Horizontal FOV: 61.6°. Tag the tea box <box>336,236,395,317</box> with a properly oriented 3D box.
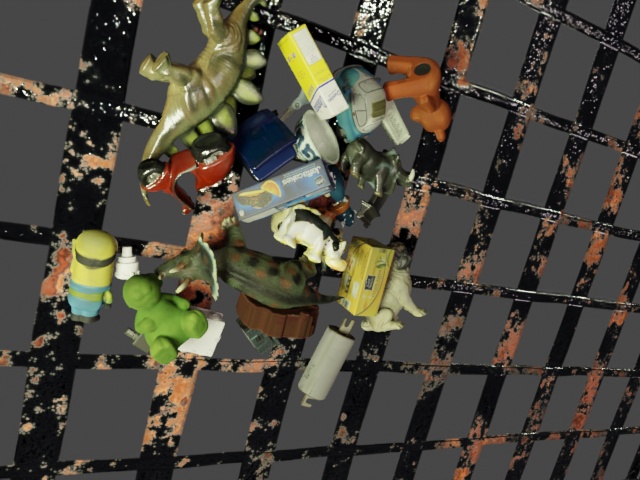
[{"bbox_3d":[0.105,0.085,1.273,0.068,0.098,0.169,9,104,-29],"label":"tea box"}]

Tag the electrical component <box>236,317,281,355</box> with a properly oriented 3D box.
[{"bbox_3d":[-0.132,0.209,1.179,0.048,0.119,0.074,-35,121,-14],"label":"electrical component"}]

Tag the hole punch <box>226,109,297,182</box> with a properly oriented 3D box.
[{"bbox_3d":[-0.115,-0.191,1.056,0.142,0.092,0.116,-38,89,-7],"label":"hole punch"}]

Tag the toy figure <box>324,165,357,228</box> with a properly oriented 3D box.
[{"bbox_3d":[0.039,-0.097,1.203,0.064,0.058,0.154,-27,122,-10],"label":"toy figure"}]

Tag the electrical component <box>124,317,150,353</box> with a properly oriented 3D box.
[{"bbox_3d":[-0.355,0.198,1.116,0.063,0.021,0.094,-49,120,-6],"label":"electrical component"}]

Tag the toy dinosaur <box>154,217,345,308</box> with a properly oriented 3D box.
[{"bbox_3d":[-0.115,0.076,1.074,0.405,0.192,0.131,21,116,-12],"label":"toy dinosaur"}]

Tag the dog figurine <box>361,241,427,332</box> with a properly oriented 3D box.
[{"bbox_3d":[0.157,0.114,1.320,0.172,0.121,0.190,-26,103,-21],"label":"dog figurine"}]

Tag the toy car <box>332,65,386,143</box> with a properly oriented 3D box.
[{"bbox_3d":[0.087,-0.284,1.131,0.109,0.103,0.161,-23,116,-33],"label":"toy car"}]

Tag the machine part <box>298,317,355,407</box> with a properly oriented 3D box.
[{"bbox_3d":[0.016,0.297,1.307,0.079,0.079,0.243,26,95,-31],"label":"machine part"}]

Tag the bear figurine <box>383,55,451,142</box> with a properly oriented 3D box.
[{"bbox_3d":[0.225,-0.314,1.210,0.195,0.132,0.120,59,37,-58],"label":"bear figurine"}]

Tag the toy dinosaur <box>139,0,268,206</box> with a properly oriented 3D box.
[{"bbox_3d":[-0.221,-0.275,0.985,0.471,0.105,0.198,-48,126,7],"label":"toy dinosaur"}]

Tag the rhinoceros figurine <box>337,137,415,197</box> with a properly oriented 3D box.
[{"bbox_3d":[0.125,-0.156,1.169,0.190,0.073,0.112,25,91,-36],"label":"rhinoceros figurine"}]

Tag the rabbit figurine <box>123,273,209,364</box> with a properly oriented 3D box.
[{"bbox_3d":[-0.313,0.121,1.033,0.121,0.159,0.170,-35,128,-14],"label":"rabbit figurine"}]

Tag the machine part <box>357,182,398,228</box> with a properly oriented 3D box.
[{"bbox_3d":[0.134,-0.098,1.251,0.139,0.039,0.084,-57,146,-7],"label":"machine part"}]

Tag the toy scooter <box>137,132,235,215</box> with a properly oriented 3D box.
[{"bbox_3d":[-0.233,-0.114,0.995,0.184,0.075,0.135,-23,135,-6],"label":"toy scooter"}]

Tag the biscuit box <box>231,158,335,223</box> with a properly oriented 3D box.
[{"bbox_3d":[-0.073,-0.098,1.082,0.203,0.059,0.063,-20,83,10],"label":"biscuit box"}]

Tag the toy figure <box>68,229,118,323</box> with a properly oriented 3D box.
[{"bbox_3d":[-0.422,0.068,1.000,0.082,0.089,0.180,9,100,-35],"label":"toy figure"}]

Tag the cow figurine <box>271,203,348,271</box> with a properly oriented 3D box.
[{"bbox_3d":[-0.019,-0.013,1.184,0.195,0.086,0.127,23,96,-28],"label":"cow figurine"}]

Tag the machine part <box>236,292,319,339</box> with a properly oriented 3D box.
[{"bbox_3d":[-0.091,0.149,1.150,0.179,0.180,0.056,8,105,-29],"label":"machine part"}]

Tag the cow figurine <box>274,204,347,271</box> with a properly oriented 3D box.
[{"bbox_3d":[-0.002,-0.003,1.116,0.167,0.068,0.098,30,86,-25],"label":"cow figurine"}]
